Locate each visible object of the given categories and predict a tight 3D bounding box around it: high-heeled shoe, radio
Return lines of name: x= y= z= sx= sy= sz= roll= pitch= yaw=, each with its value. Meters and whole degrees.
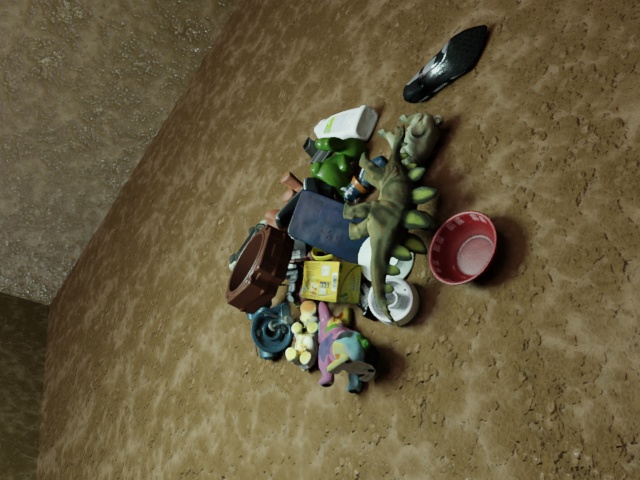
high-heeled shoe: x=0.320 y=-0.447 z=1.386 sx=0.249 sy=0.086 sz=0.145 roll=-40 pitch=7 yaw=3
radio: x=0.041 y=-0.028 z=1.349 sx=0.230 sy=0.073 sz=0.131 roll=23 pitch=90 yaw=18

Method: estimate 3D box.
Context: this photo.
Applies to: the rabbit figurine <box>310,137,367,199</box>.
rabbit figurine: x=0.052 y=-0.225 z=1.513 sx=0.170 sy=0.159 sz=0.121 roll=-53 pitch=24 yaw=-11

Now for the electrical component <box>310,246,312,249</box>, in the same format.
electrical component: x=-0.003 y=-0.005 z=1.532 sx=0.063 sy=0.021 sz=0.094 roll=-46 pitch=39 yaw=23

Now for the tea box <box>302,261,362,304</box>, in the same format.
tea box: x=0.026 y=0.101 z=1.308 sx=0.170 sy=0.068 sz=0.098 roll=0 pitch=84 yaw=61

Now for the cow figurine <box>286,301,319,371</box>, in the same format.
cow figurine: x=-0.029 y=0.243 z=1.365 sx=0.068 sy=0.098 sz=0.167 roll=4 pitch=62 yaw=18

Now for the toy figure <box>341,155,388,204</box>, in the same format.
toy figure: x=0.124 y=-0.158 z=1.435 sx=0.154 sy=0.057 sz=0.064 roll=-43 pitch=63 yaw=22

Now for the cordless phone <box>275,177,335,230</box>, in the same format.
cordless phone: x=-0.043 y=-0.068 z=1.468 sx=0.089 sy=0.146 sz=0.184 roll=23 pitch=54 yaw=34

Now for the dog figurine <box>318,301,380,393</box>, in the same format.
dog figurine: x=0.053 y=0.225 z=1.238 sx=0.191 sy=0.108 sz=0.219 roll=120 pitch=154 yaw=-42

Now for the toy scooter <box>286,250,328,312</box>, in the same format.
toy scooter: x=-0.048 y=0.100 z=1.427 sx=0.075 sy=0.135 sz=0.184 roll=-10 pitch=62 yaw=46

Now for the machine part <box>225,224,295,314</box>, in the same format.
machine part: x=-0.159 y=0.074 z=1.390 sx=0.201 sy=0.087 sz=0.201 roll=-42 pitch=27 yaw=46

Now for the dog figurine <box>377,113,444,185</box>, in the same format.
dog figurine: x=0.237 y=-0.195 z=1.302 sx=0.172 sy=0.121 sz=0.190 roll=-30 pitch=61 yaw=42

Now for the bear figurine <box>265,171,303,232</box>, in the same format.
bear figurine: x=-0.114 y=-0.094 z=1.641 sx=0.196 sy=0.131 sz=0.120 roll=-34 pitch=42 yaw=27

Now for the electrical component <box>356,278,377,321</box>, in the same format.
electrical component: x=0.112 y=0.128 z=1.283 sx=0.075 sy=0.047 sz=0.119 roll=-54 pitch=36 yaw=12

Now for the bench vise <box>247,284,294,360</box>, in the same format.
bench vise: x=-0.128 y=0.208 z=1.458 sx=0.240 sy=0.129 sz=0.223 roll=148 pitch=129 yaw=-61

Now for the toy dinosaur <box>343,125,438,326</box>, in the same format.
toy dinosaur: x=0.155 y=-0.048 z=1.187 sx=0.199 sy=0.105 sz=0.471 roll=6 pitch=72 yaw=23

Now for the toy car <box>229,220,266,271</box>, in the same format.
toy car: x=-0.225 y=0.019 z=1.726 sx=0.202 sy=0.056 sz=0.073 roll=-58 pitch=17 yaw=-25

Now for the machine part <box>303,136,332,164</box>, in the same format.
machine part: x=-0.013 y=-0.278 z=1.702 sx=0.084 sy=0.039 sz=0.139 roll=-58 pitch=37 yaw=17

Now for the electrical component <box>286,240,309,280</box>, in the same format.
electrical component: x=-0.089 y=0.048 z=1.533 sx=0.115 sy=0.058 sz=0.134 roll=-7 pitch=55 yaw=11
